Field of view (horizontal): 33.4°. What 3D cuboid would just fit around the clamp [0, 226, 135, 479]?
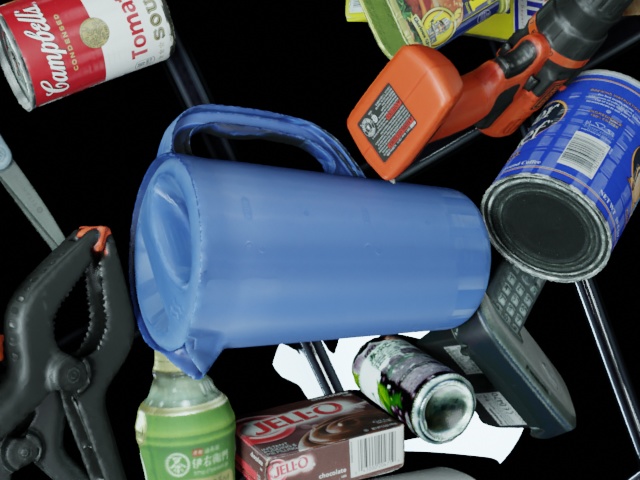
[{"bbox_3d":[-0.166,0.096,0.710,0.164,0.036,0.210,30,70,-40],"label":"clamp"}]

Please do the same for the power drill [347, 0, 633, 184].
[{"bbox_3d":[0.122,-0.118,0.747,0.187,0.185,0.057,-22,71,-36],"label":"power drill"}]

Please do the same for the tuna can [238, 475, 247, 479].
[{"bbox_3d":[-0.029,0.211,0.824,0.086,0.034,0.086,-5,101,-25],"label":"tuna can"}]

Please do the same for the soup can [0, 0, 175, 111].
[{"bbox_3d":[-0.153,-0.132,0.687,0.102,0.069,0.068,-25,109,-21],"label":"soup can"}]

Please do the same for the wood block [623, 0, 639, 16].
[{"bbox_3d":[0.247,-0.290,0.837,0.090,0.090,0.206,-30,110,-19],"label":"wood block"}]

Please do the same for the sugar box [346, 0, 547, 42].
[{"bbox_3d":[0.108,-0.203,0.810,0.176,0.048,0.093,2,100,-24],"label":"sugar box"}]

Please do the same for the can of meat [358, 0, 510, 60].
[{"bbox_3d":[0.071,-0.183,0.738,0.084,0.057,0.102,-33,116,-11],"label":"can of meat"}]

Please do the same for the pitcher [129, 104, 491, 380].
[{"bbox_3d":[-0.005,0.001,0.755,0.242,0.145,0.149,1,118,-29],"label":"pitcher"}]

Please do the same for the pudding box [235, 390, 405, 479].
[{"bbox_3d":[-0.006,0.150,0.794,0.113,0.090,0.039,-7,103,-25],"label":"pudding box"}]

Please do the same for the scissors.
[{"bbox_3d":[-0.232,-0.056,0.692,0.096,0.016,0.202,-21,108,-19],"label":"scissors"}]

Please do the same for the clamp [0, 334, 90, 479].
[{"bbox_3d":[-0.213,0.149,0.720,0.120,0.039,0.171,-28,106,-36],"label":"clamp"}]

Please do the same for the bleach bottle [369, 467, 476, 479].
[{"bbox_3d":[0.023,0.233,0.793,0.250,0.068,0.102,1,97,-45],"label":"bleach bottle"}]

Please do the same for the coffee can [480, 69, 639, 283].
[{"bbox_3d":[0.198,-0.051,0.822,0.102,0.103,0.140,56,50,-22],"label":"coffee can"}]
